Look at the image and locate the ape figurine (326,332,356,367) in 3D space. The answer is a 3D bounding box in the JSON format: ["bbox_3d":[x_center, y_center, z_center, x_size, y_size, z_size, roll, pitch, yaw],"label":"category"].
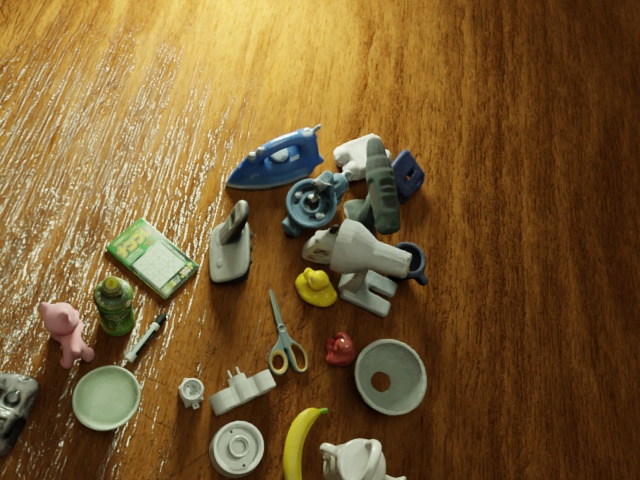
[{"bbox_3d":[0.048,0.241,1.266,0.076,0.092,0.078,41,61,6],"label":"ape figurine"}]

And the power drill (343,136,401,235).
[{"bbox_3d":[0.126,-0.103,1.388,0.076,0.208,0.229,-7,67,-19],"label":"power drill"}]

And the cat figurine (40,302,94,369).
[{"bbox_3d":[-0.496,0.178,1.120,0.067,0.117,0.127,-23,74,-25],"label":"cat figurine"}]

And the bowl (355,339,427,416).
[{"bbox_3d":[0.148,0.310,1.273,0.168,0.074,0.167,7,64,-13],"label":"bowl"}]

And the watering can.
[{"bbox_3d":[0.085,0.444,1.122,0.173,0.194,0.101,9,63,-12],"label":"watering can"}]

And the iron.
[{"bbox_3d":[-0.108,-0.209,1.407,0.259,0.141,0.118,-25,74,-25],"label":"iron"}]

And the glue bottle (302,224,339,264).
[{"bbox_3d":[0.012,0.005,1.322,0.078,0.173,0.037,10,63,-11],"label":"glue bottle"}]

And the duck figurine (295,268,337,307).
[{"bbox_3d":[-0.002,0.104,1.321,0.104,0.086,0.078,37,61,3],"label":"duck figurine"}]

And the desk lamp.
[{"bbox_3d":[0.108,0.061,1.301,0.203,0.213,0.118,25,61,-4],"label":"desk lamp"}]

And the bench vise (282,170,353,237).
[{"bbox_3d":[0.000,-0.122,1.353,0.121,0.219,0.208,29,61,-1],"label":"bench vise"}]

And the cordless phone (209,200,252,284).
[{"bbox_3d":[-0.189,0.006,1.255,0.094,0.185,0.147,0,65,-16],"label":"cordless phone"}]

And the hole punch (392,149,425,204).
[{"bbox_3d":[0.225,-0.169,1.516,0.101,0.091,0.109,37,61,3],"label":"hole punch"}]

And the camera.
[{"bbox_3d":[-0.605,0.303,1.037,0.137,0.100,0.143,20,61,-6],"label":"camera"}]

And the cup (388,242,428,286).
[{"bbox_3d":[0.209,0.073,1.393,0.092,0.095,0.117,-33,78,-27],"label":"cup"}]

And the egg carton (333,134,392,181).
[{"bbox_3d":[0.114,-0.217,1.518,0.151,0.069,0.107,-25,74,-25],"label":"egg carton"}]
